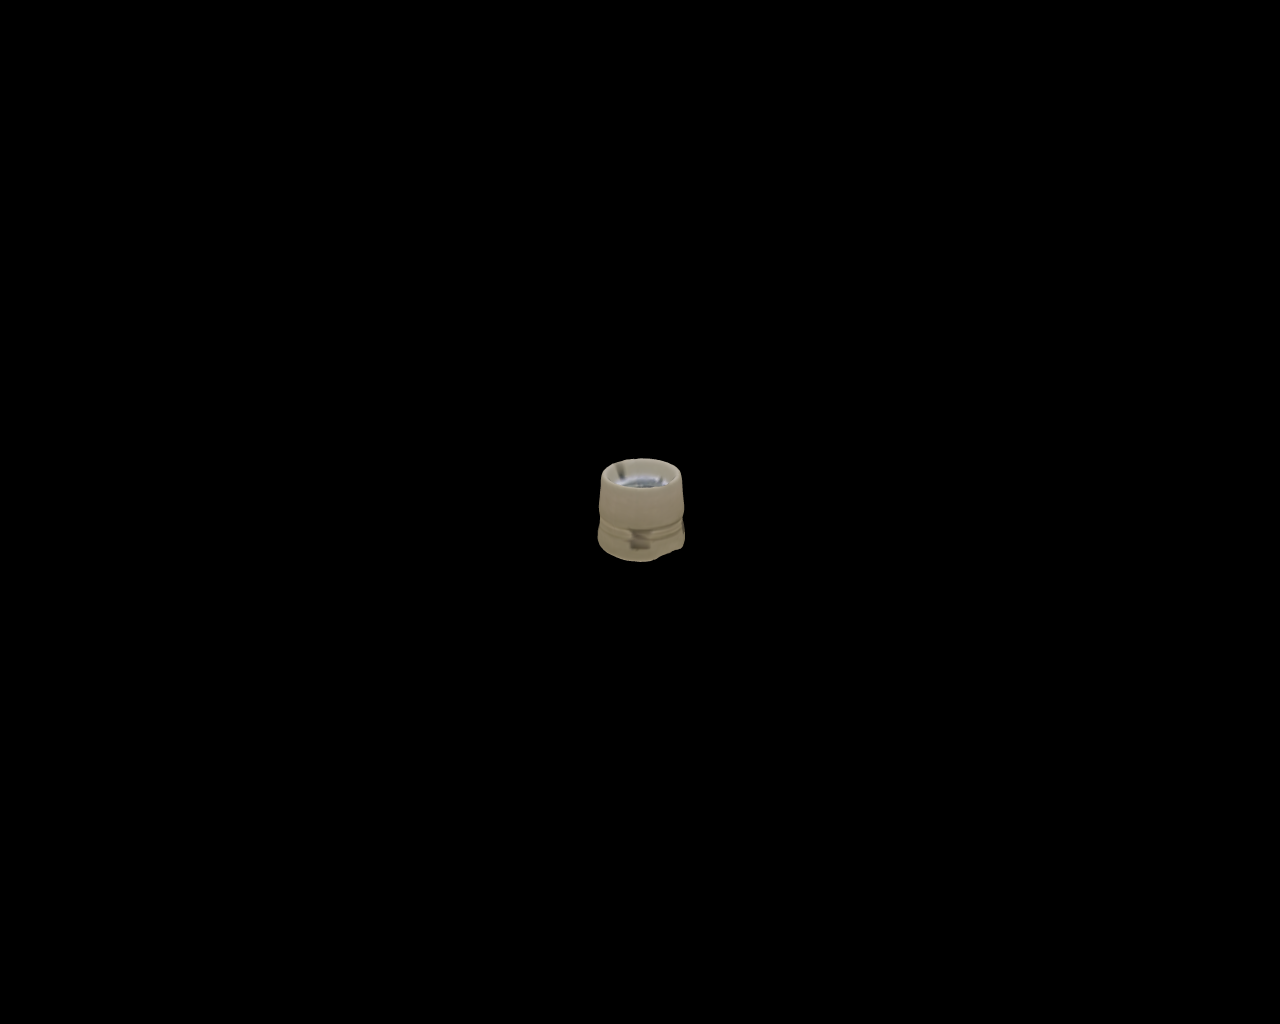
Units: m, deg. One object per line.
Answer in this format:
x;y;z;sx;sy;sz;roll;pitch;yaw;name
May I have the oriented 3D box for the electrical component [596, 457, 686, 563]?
0.001;-0.003;0.650;0.055;0.047;0.055;0;25;0;electrical component
